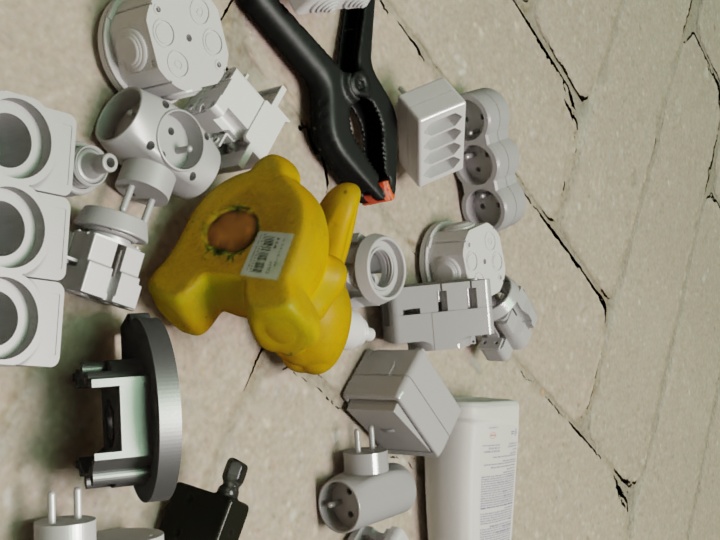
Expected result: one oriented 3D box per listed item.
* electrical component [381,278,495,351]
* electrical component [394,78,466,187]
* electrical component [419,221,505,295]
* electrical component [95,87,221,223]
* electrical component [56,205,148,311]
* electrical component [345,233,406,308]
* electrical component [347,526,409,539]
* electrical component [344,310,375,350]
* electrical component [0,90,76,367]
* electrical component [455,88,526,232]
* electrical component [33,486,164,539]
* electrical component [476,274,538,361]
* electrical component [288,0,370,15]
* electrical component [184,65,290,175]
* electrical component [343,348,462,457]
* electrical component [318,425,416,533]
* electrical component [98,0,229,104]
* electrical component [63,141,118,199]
[{"bbox_3d":[0.066,0.039,0.931,0.089,0.050,0.055,-5,92,-10],"label":"electrical component"},{"bbox_3d":[0.054,-0.132,0.952,0.047,0.075,0.083,-24,145,-15],"label":"electrical component"},{"bbox_3d":[0.095,-0.007,1.003,0.080,0.051,0.080,6,83,-51],"label":"electrical component"},{"bbox_3d":[-0.140,-0.069,0.721,0.077,0.044,0.079,37,59,-43],"label":"electrical component"},{"bbox_3d":[-0.164,-0.009,0.687,0.066,0.048,0.055,25,75,-48],"label":"electrical component"},{"bbox_3d":[0.000,0.000,0.879,0.078,0.057,0.058,38,59,-43],"label":"electrical component"},{"bbox_3d":[0.021,0.261,0.889,0.055,0.050,0.089,-53,127,-39],"label":"electrical component"},{"bbox_3d":[-0.010,0.049,0.882,0.061,0.035,0.035,17,74,-52],"label":"electrical component"},{"bbox_3d":[-0.216,-0.022,0.610,0.089,0.062,0.150,11,79,-50],"label":"electrical component"},{"bbox_3d":[0.132,-0.110,1.055,0.074,0.052,0.138,-24,105,-49],"label":"electrical component"},{"bbox_3d":[-0.178,0.169,0.649,0.138,0.052,0.073,2,86,-51],"label":"electrical component"},{"bbox_3d":[0.134,0.040,1.043,0.057,0.058,0.078,55,48,-36],"label":"electrical component"},{"bbox_3d":[-0.028,-0.249,0.835,0.100,0.048,0.099,-24,85,-48],"label":"electrical component"},{"bbox_3d":[-0.093,-0.110,0.786,0.064,0.042,0.081,47,52,-34],"label":"electrical component"},{"bbox_3d":[0.038,0.120,0.913,0.096,0.062,0.061,57,47,-31],"label":"electrical component"},{"bbox_3d":[0.005,0.168,0.882,0.077,0.044,0.079,-4,90,-51],"label":"electrical component"},{"bbox_3d":[-0.133,-0.153,0.731,0.080,0.051,0.080,6,83,-51],"label":"electrical component"},{"bbox_3d":[-0.174,-0.063,0.665,0.035,0.061,0.035,5,83,-51],"label":"electrical component"}]
